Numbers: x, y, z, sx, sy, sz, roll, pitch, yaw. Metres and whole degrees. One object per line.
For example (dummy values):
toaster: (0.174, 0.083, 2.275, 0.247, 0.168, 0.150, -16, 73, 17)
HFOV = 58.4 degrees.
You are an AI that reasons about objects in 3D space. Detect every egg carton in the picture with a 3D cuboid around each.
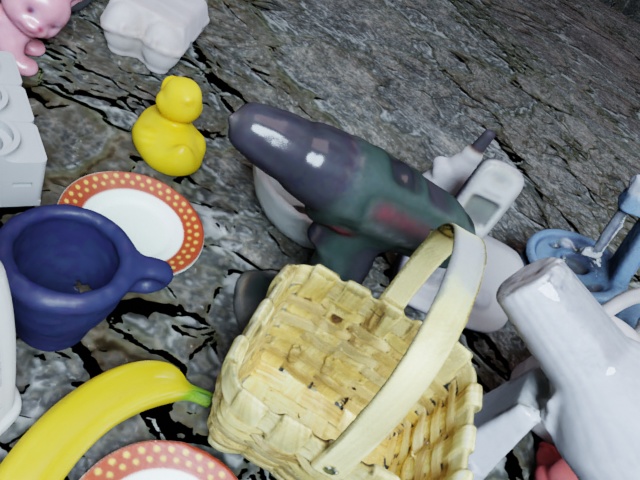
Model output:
egg carton: (-0.206, -0.279, 0.726, 0.107, 0.069, 0.150, 24, 41, -11)

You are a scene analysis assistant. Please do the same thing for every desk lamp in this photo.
desk lamp: (0.172, 0.124, 0.471, 0.203, 0.213, 0.118, 41, 40, 8)

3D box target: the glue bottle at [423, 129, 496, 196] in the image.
glue bottle: (0.147, -0.063, 0.670, 0.078, 0.173, 0.037, 22, 41, -14)

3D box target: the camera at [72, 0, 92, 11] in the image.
camera: (-0.340, -0.341, 0.674, 0.136, 0.100, 0.143, 42, 41, 9)

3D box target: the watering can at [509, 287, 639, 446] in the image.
watering can: (0.292, 0.117, 0.573, 0.101, 0.194, 0.173, 40, 40, 7)

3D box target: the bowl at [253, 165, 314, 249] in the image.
bowl: (-0.004, -0.044, 0.627, 0.168, 0.074, 0.167, 19, 42, -18)

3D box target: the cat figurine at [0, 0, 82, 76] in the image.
cat figurine: (-0.311, -0.237, 0.578, 0.128, 0.117, 0.067, 13, 44, -23)

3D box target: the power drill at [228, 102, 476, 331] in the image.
power drill: (0.004, 0.002, 0.483, 0.230, 0.208, 0.075, 13, 44, -23)

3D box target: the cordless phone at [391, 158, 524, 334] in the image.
cordless phone: (0.174, 0.007, 0.610, 0.148, 0.185, 0.094, 20, 42, -16)

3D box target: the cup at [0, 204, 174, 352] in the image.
cup: (-0.174, 0.038, 0.417, 0.118, 0.095, 0.091, 8, 46, -27)

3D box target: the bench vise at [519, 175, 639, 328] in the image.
bench vise: (0.342, 0.028, 0.674, 0.208, 0.219, 0.121, 19, 42, -17)

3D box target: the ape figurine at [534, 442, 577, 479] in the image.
ape figurine: (0.245, 0.208, 0.531, 0.078, 0.092, 0.076, 3, 49, -31)

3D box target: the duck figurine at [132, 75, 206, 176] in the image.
duck figurine: (-0.150, -0.127, 0.601, 0.078, 0.086, 0.104, 2, 49, -32)
